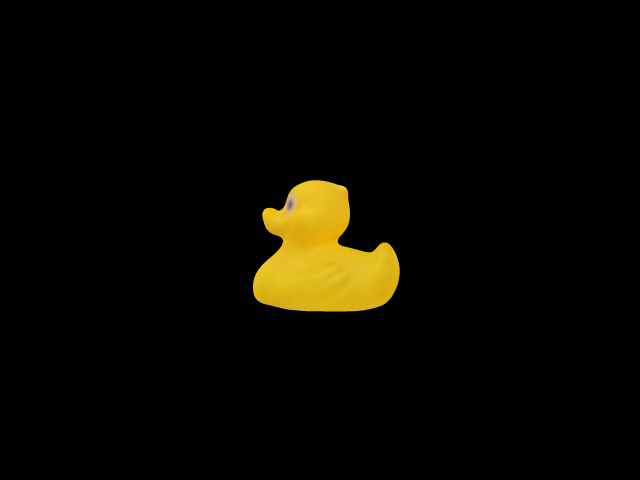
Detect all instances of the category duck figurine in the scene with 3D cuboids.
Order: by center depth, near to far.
[{"bbox_3d":[0.004,0.001,0.400,0.104,0.086,0.078,2,7,18],"label":"duck figurine"}]
